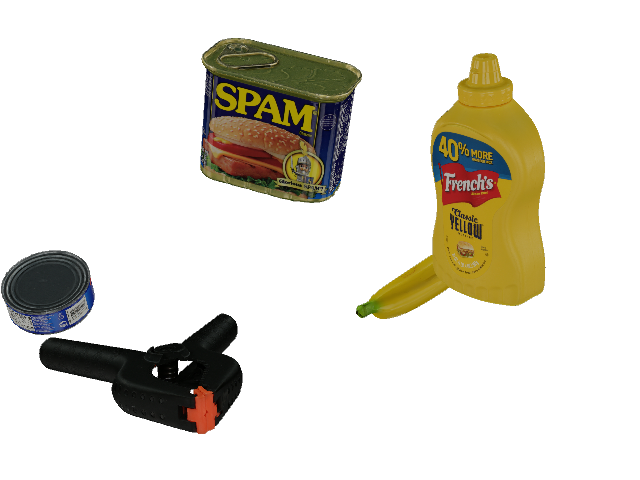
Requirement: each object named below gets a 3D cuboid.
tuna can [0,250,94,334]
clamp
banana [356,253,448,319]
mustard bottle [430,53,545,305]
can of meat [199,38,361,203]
[{"bbox_3d":[-0.265,0.051,1.042,0.086,0.034,0.086,-2,43,1],"label":"tuna can"},{"bbox_3d":[-0.108,0.096,0.810,0.164,0.036,0.210,-10,14,-28],"label":"clamp"},{"bbox_3d":[0.124,0.026,1.034,0.198,0.037,0.069,-33,-1,0],"label":"banana"},{"bbox_3d":[0.129,-0.050,0.827,0.058,0.192,0.096,-22,30,-34],"label":"mustard bottle"},{"bbox_3d":[-0.030,-0.079,0.712,0.102,0.084,0.057,16,34,12],"label":"can of meat"}]
